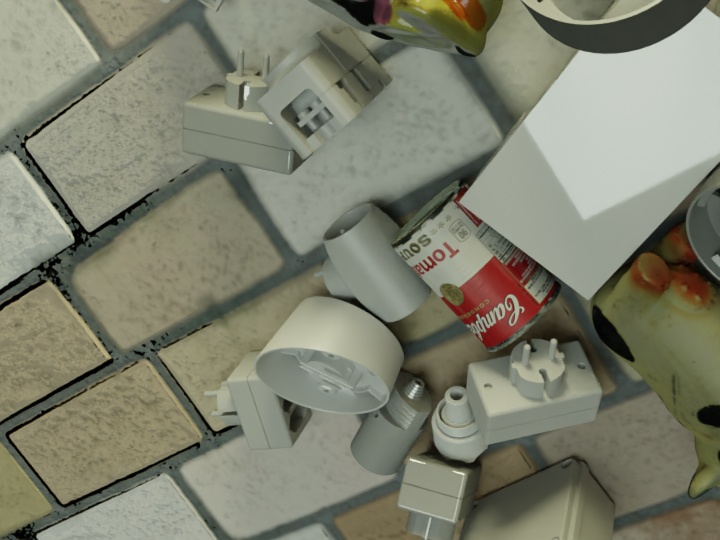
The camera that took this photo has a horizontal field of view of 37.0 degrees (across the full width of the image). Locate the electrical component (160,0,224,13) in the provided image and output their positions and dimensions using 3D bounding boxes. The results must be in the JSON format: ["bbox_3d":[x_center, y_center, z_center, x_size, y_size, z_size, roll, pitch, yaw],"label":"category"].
[{"bbox_3d":[-0.124,-0.208,0.713,0.081,0.063,0.042,35,122,0],"label":"electrical component"}]

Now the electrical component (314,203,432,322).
[{"bbox_3d":[0.000,0.000,0.782,0.079,0.043,0.077,-22,113,39],"label":"electrical component"}]

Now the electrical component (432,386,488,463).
[{"bbox_3d":[0.075,0.112,0.804,0.043,0.043,0.062,6,138,16],"label":"electrical component"}]

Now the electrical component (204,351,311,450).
[{"bbox_3d":[-0.089,0.105,0.861,0.077,0.047,0.065,-7,112,22],"label":"electrical component"}]

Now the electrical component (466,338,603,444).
[{"bbox_3d":[0.121,0.073,0.742,0.083,0.047,0.075,-11,139,-8],"label":"electrical component"}]

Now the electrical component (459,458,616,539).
[{"bbox_3d":[0.128,0.208,0.801,0.109,0.108,0.056,-32,104,29],"label":"electrical component"}]

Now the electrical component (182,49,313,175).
[{"bbox_3d":[-0.076,-0.116,0.750,0.083,0.047,0.075,13,118,13],"label":"electrical component"}]

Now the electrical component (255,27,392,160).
[{"bbox_3d":[-0.025,-0.120,0.706,0.050,0.089,0.055,-36,99,29],"label":"electrical component"}]

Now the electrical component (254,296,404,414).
[{"bbox_3d":[-0.020,0.068,0.796,0.099,0.064,0.099,22,149,14],"label":"electrical component"}]

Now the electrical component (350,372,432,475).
[{"bbox_3d":[0.028,0.115,0.828,0.043,0.043,0.081,30,121,3],"label":"electrical component"}]

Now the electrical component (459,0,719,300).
[{"bbox_3d":[0.163,-0.088,0.674,0.105,0.060,0.186,37,121,-1],"label":"electrical component"}]

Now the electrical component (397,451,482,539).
[{"bbox_3d":[0.057,0.183,0.821,0.047,0.066,0.076,13,89,17],"label":"electrical component"}]

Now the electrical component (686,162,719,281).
[{"bbox_3d":[0.247,-0.030,0.641,0.099,0.064,0.099,33,149,23],"label":"electrical component"}]
